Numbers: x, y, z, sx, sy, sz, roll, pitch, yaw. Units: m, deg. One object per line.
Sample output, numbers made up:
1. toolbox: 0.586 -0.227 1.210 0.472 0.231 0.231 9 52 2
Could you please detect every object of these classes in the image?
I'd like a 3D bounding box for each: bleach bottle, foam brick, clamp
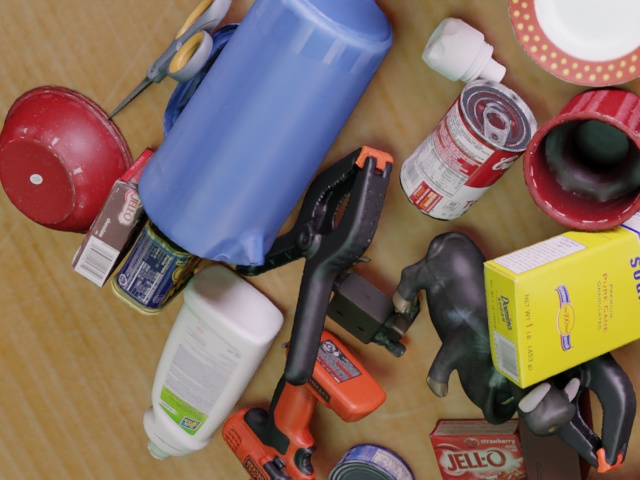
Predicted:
1. bleach bottle: -0.130 0.143 1.101 0.102 0.068 0.251 37 129 6
2. foam brick: 0.210 0.171 0.944 0.053 0.051 0.078 2 116 28
3. clamp: -0.006 0.001 0.949 0.210 0.036 0.165 -62 38 19
4. clamp: 0.218 0.101 0.877 0.120 0.039 0.171 -41 65 37

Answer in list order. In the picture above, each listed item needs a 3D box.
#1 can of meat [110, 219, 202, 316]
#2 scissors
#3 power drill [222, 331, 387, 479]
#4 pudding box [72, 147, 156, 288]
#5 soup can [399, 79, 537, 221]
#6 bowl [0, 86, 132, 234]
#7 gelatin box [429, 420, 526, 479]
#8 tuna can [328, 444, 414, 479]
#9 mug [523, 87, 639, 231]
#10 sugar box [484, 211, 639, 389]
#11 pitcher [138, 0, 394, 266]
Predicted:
1. can of meat: -0.142 0.010 1.011 0.057 0.102 0.084 36 123 2
2. scissors: -0.141 -0.142 0.944 0.016 0.096 0.202 29 128 -26
3. power drill: -0.008 0.197 1.041 0.185 0.057 0.188 45 126 25
4. pudding box: -0.185 -0.023 1.010 0.039 0.090 0.114 33 117 -4
5. soup can: 0.115 -0.069 0.846 0.068 0.068 0.102 41 138 2
6. bowl: -0.266 -0.068 1.062 0.162 0.055 0.162 12 120 21
7. gelatin box: 0.154 0.207 1.005 0.089 0.030 0.073 -6 112 29
8. tuna can: 0.053 0.250 1.078 0.086 0.033 0.086 12 120 22
9. mug: 0.216 -0.070 0.793 0.117 0.081 0.093 -32 98 36
10. sugar box: 0.209 0.037 0.804 0.048 0.176 0.093 37 141 58
11. pitcher: -0.050 -0.112 0.892 0.149 0.145 0.243 32 123 -6
